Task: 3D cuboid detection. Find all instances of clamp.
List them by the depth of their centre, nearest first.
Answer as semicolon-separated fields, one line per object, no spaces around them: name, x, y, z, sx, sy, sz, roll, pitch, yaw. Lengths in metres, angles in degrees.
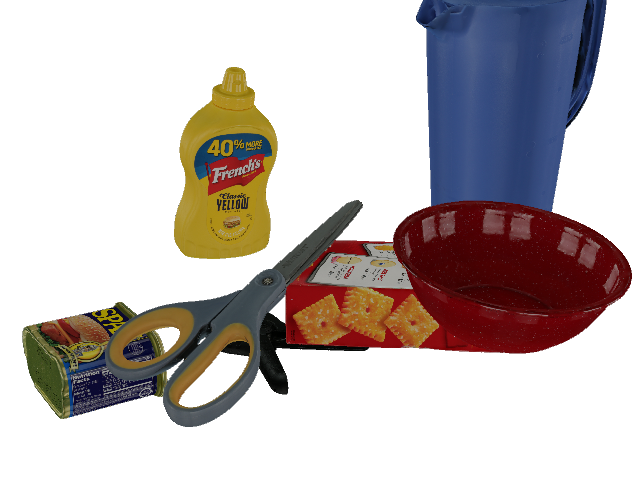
clamp;-0.069;0.119;1.246;0.210;0.036;0.164;13;22;29

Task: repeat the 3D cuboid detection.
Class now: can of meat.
can of meat;-0.181;0.095;0.849;0.083;0.057;0.102;-12;23;-29

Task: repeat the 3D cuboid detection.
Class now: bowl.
bowl;0.128;0.030;0.737;0.162;0.055;0.162;4;28;-2

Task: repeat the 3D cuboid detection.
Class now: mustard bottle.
mustard bottle;-0.091;-0.077;1.052;0.096;0.192;0.058;-4;29;-21

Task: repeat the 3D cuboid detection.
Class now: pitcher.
pitcher;0.162;-0.117;0.926;0.149;0.243;0.145;6;33;12

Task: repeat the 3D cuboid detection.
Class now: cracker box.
cracker box;0.080;0.055;1.093;0.214;0.072;0.164;3;16;6

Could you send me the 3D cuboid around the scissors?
scissors;-0.051;0.029;0.623;0.096;0.016;0.201;9;40;18
